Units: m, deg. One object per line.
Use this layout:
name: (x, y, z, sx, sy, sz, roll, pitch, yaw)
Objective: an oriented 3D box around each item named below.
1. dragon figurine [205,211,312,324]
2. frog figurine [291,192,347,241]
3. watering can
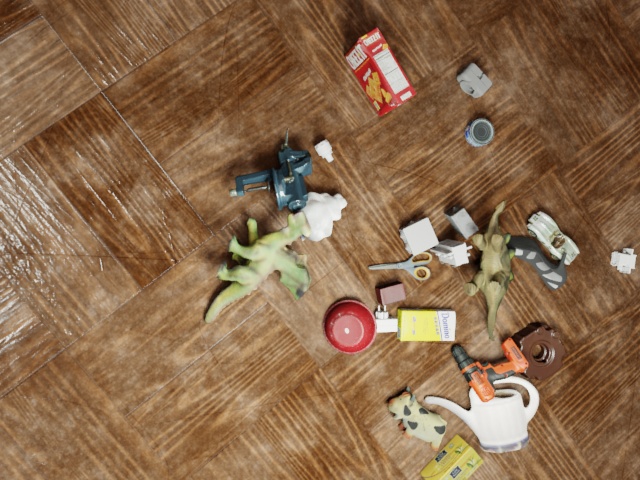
dragon figurine: (-0.146, 0.092, 1.423, 0.243, 0.123, 0.406, 23, 103, 2)
frog figurine: (0.004, -0.074, 1.472, 0.159, 0.121, 0.139, -20, 75, 1)
watering can: (0.507, 0.541, 1.583, 0.348, 0.104, 0.225, -11, 89, 0)
